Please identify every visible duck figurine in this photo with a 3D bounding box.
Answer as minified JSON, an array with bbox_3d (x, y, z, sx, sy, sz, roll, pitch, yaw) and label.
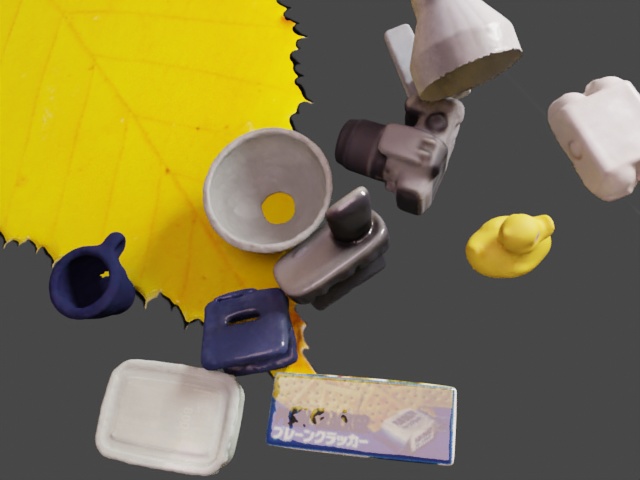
[{"bbox_3d":[0.224,0.000,0.671,0.104,0.086,0.077,-18,71,3],"label":"duck figurine"}]

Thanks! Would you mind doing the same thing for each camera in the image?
[{"bbox_3d":[0.096,-0.124,0.722,0.136,0.101,0.143,20,77,15],"label":"camera"}]

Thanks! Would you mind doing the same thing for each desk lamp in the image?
[{"bbox_3d":[0.145,-0.244,0.692,0.118,0.214,0.203,-20,71,3],"label":"desk lamp"}]

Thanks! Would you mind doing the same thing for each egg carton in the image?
[{"bbox_3d":[0.351,-0.124,0.698,0.107,0.069,0.150,-25,71,1],"label":"egg carton"}]

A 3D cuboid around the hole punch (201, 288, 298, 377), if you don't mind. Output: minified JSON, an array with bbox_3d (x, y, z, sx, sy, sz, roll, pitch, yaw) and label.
[{"bbox_3d":[-0.089,0.107,0.686,0.108,0.091,0.101,-13,71,5],"label":"hole punch"}]

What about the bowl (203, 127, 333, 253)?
[{"bbox_3d":[-0.061,-0.055,0.740,0.167,0.075,0.167,-3,73,8],"label":"bowl"}]

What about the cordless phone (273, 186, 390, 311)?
[{"bbox_3d":[0.006,0.002,0.653,0.147,0.185,0.094,-38,71,-4],"label":"cordless phone"}]

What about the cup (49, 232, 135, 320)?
[{"bbox_3d":[-0.272,0.050,0.730,0.091,0.095,0.118,26,79,16],"label":"cup"}]
